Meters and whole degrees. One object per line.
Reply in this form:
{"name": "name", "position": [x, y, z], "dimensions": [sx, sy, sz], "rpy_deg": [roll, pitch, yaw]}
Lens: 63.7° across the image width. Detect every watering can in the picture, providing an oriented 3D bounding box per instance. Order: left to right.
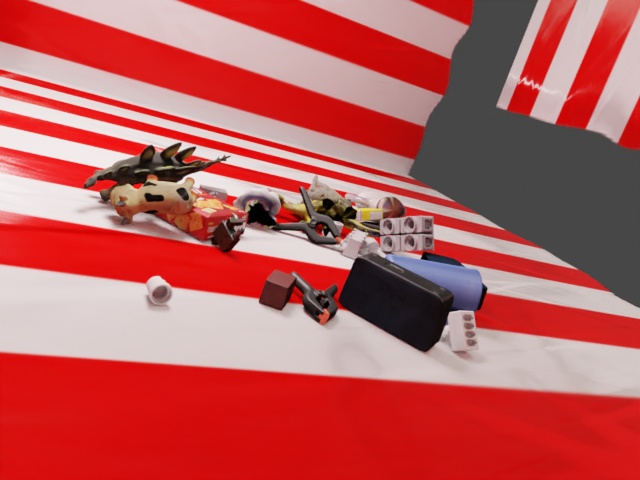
{"name": "watering can", "position": [0.262, -0.132, 2.103], "dimensions": [0.346, 0.104, 0.226], "rpy_deg": [13, 5, -39]}

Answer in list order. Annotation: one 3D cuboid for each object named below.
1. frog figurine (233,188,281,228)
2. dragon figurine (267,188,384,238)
{"name": "frog figurine", "position": [-0.188, -0.111, 1.538], "dimensions": [0.137, 0.120, 0.162], "rpy_deg": [-14, 29, 0]}
{"name": "dragon figurine", "position": [0.005, -0.087, 1.723], "dimensions": [0.408, 0.122, 0.245], "rpy_deg": [19, 5, -30]}
